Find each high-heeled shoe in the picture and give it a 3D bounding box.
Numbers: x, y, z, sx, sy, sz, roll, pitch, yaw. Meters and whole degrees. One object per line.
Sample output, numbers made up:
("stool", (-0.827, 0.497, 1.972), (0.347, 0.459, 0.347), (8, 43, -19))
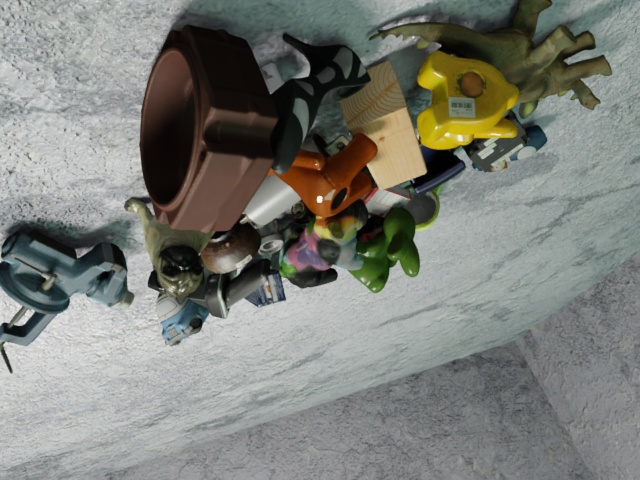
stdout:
("high-heeled shoe", (0.003, -0.158, 0.670), (0.145, 0.249, 0.086), (24, 146, -30))

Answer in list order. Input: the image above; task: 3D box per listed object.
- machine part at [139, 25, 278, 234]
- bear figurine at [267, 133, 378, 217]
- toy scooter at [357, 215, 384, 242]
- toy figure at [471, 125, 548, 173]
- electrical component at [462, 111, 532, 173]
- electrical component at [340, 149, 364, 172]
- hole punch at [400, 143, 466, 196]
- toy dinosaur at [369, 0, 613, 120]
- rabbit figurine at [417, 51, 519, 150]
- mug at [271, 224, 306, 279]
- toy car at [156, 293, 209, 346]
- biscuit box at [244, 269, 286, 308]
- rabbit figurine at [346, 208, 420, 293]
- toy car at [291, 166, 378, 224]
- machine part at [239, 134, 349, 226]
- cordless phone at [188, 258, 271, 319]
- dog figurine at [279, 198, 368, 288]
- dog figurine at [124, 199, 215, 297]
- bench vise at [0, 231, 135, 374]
("machine part", (-0.143, -0.126, 0.631), (0.087, 0.201, 0.201), (2, 144, -37))
("bear figurine", (-0.031, -0.121, 0.797), (0.132, 0.196, 0.120), (-41, 154, -25))
("toy scooter", (0.099, -0.016, 1.184), (0.184, 0.075, 0.135), (-20, 152, 3))
("toy figure", (0.396, -0.185, 1.130), (0.154, 0.058, 0.064), (-30, 114, 16))
("electrical component", (0.338, -0.200, 1.049), (0.115, 0.058, 0.134), (-36, 151, 21))
("electrical component", (0.029, -0.116, 0.942), (0.045, 0.078, 0.102), (-23, 159, -50))
("hole punch", (0.221, -0.136, 1.042), (0.142, 0.092, 0.115), (-33, 156, 12))
("toy dinosaur", (0.291, -0.271, 0.830), (0.471, 0.105, 0.198), (13, 141, -35))
("rabbit figurine", (0.205, -0.190, 0.791), (0.162, 0.122, 0.173), (-7, 167, -9))
("mug", (-0.041, 0.018, 1.123), (0.109, 0.081, 0.107), (-5, 137, -26))
("toy car", (-0.285, 0.135, 1.105), (0.109, 0.162, 0.102), (-31, 109, 27))
("biscuit box", (-0.124, 0.094, 1.116), (0.059, 0.062, 0.203), (-14, -176, -16))
("rabbit figurine", (0.128, 0.011, 1.075), (0.121, 0.159, 0.170), (35, 96, -34))
("toy car", (0.033, -0.084, 1.025), (0.202, 0.053, 0.089), (-36, 154, 21))
("machine part", (-0.053, -0.099, 0.897), (0.243, 0.079, 0.079), (-33, 152, 20))
("cordless phone", (-0.153, 0.053, 1.005), (0.088, 0.147, 0.184), (33, 134, -30))
("dog figurine", (-0.002, -0.003, 0.954), (0.192, 0.108, 0.219), (-23, 159, 2))
("dog figurine", (-0.207, 0.012, 0.849), (0.121, 0.191, 0.172), (-40, 151, 30))
("bench vise", (-0.433, 0.092, 0.872), (0.240, 0.129, 0.223), (-47, 142, 8))
